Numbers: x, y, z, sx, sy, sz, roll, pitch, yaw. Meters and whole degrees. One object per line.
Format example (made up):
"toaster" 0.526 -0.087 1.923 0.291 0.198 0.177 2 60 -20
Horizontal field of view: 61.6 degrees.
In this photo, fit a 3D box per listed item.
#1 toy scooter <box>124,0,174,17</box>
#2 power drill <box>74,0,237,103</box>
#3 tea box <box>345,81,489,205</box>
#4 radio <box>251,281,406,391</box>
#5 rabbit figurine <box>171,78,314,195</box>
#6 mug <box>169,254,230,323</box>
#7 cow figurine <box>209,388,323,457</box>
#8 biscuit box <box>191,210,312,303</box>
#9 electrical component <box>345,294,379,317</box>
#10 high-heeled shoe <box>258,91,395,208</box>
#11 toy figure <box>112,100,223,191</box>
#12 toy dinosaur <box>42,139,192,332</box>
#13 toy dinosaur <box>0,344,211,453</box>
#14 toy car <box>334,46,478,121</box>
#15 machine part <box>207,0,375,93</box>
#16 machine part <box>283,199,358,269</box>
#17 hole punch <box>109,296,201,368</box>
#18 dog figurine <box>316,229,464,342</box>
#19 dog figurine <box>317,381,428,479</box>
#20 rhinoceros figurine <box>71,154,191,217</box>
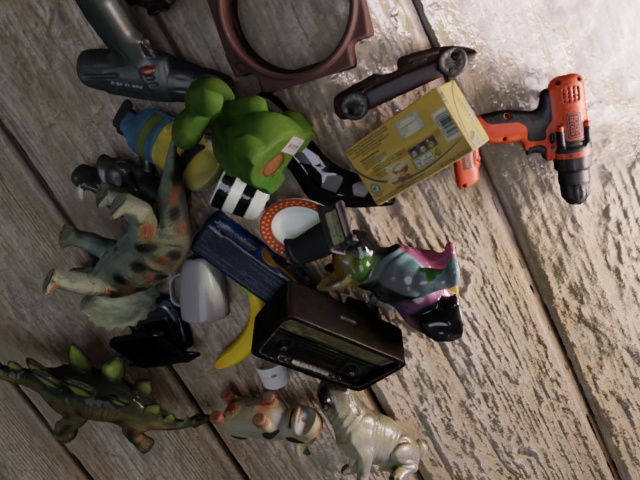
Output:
"toy scooter" -0.268 -0.369 0.741 0.184 0.075 0.135 30 113 -1
"power drill" -0.246 -0.278 0.738 0.232 0.086 0.207 4 152 13
"tea box" 0.129 -0.130 0.741 0.170 0.068 0.098 -27 95 42
"radio" 0.011 0.161 0.861 0.229 0.073 0.131 27 131 -22
"rabbit figurine" -0.124 -0.148 0.709 0.170 0.159 0.121 42 115 17
"mug" -0.207 0.076 0.912 0.110 0.081 0.107 5 103 27
"cow figurine" -0.085 0.330 0.972 0.195 0.085 0.127 -6 136 27
"biscuit box" -0.112 0.038 0.886 0.202 0.059 0.063 37 113 -7
"electrical component" 0.064 0.124 0.913 0.063 0.021 0.094 22 114 0
"high-heeled shoe" 0.002 -0.133 0.812 0.249 0.086 0.145 10 82 -14
"toy figure" -0.228 -0.141 0.815 0.180 0.082 0.089 25 100 5
"toy dinosaur" -0.276 0.015 0.823 0.405 0.131 0.192 -33 140 28
"toy dinosaur" -0.432 0.277 0.978 0.472 0.105 0.198 11 130 -4
"toy car" 0.111 -0.219 0.733 0.202 0.089 0.053 -22 102 16
"machine part" -0.040 -0.313 0.722 0.201 0.087 0.201 -13 110 13
"machine part" -0.002 -0.002 0.816 0.139 0.039 0.084 -33 73 40
"hole punch" -0.295 0.167 0.961 0.142 0.092 0.115 -14 137 11
"dog figurine" 0.109 0.073 0.845 0.219 0.108 0.191 -3 114 15
"dog figurine" 0.092 0.322 0.956 0.172 0.121 0.190 -13 93 -21
"rhinoceros figurine" -0.300 -0.082 0.864 0.190 0.073 0.112 21 127 -4
